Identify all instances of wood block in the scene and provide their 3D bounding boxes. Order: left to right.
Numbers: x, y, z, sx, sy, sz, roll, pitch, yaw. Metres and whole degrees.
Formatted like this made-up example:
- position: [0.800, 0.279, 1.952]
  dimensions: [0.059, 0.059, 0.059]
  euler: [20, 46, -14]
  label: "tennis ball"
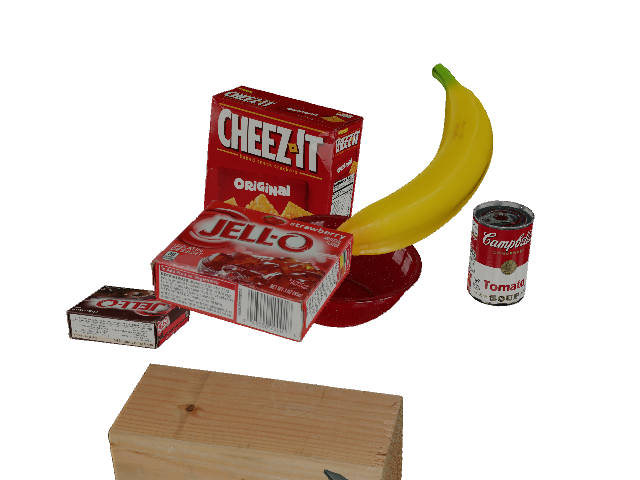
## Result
- position: [-0.045, 0.166, 0.820]
  dimensions: [0.206, 0.090, 0.090]
  euler: [6, 32, 13]
  label: "wood block"

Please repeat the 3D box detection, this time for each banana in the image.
- position: [0.076, -0.047, 0.739]
  dimensions: [0.070, 0.037, 0.197]
  euler: [21, 49, 13]
  label: "banana"

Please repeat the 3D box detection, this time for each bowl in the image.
- position: [0.015, 0.036, 1.037]
  dimensions: [0.162, 0.055, 0.162]
  euler: [4, 30, -3]
  label: "bowl"

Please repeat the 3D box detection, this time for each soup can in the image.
- position: [0.203, 0.015, 1.212]
  dimensions: [0.068, 0.102, 0.068]
  euler: [1, 28, 0]
  label: "soup can"

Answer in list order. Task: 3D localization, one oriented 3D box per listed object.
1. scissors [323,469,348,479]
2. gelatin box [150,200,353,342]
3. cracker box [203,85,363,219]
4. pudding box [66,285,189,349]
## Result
- position: [0.083, 0.162, 0.518]
  dimensions: [0.096, 0.016, 0.202]
  euler: [-2, 23, -24]
  label: "scissors"
- position: [-0.036, 0.014, 0.582]
  dimensions: [0.089, 0.030, 0.073]
  euler: [15, 34, 17]
  label: "gelatin box"
- position: [-0.049, -0.051, 1.215]
  dimensions: [0.164, 0.214, 0.072]
  euler: [18, 26, 24]
  label: "cracker box"
- position: [-0.218, 0.086, 1.218]
  dimensions: [0.114, 0.039, 0.090]
  euler: [3, 17, 17]
  label: "pudding box"
